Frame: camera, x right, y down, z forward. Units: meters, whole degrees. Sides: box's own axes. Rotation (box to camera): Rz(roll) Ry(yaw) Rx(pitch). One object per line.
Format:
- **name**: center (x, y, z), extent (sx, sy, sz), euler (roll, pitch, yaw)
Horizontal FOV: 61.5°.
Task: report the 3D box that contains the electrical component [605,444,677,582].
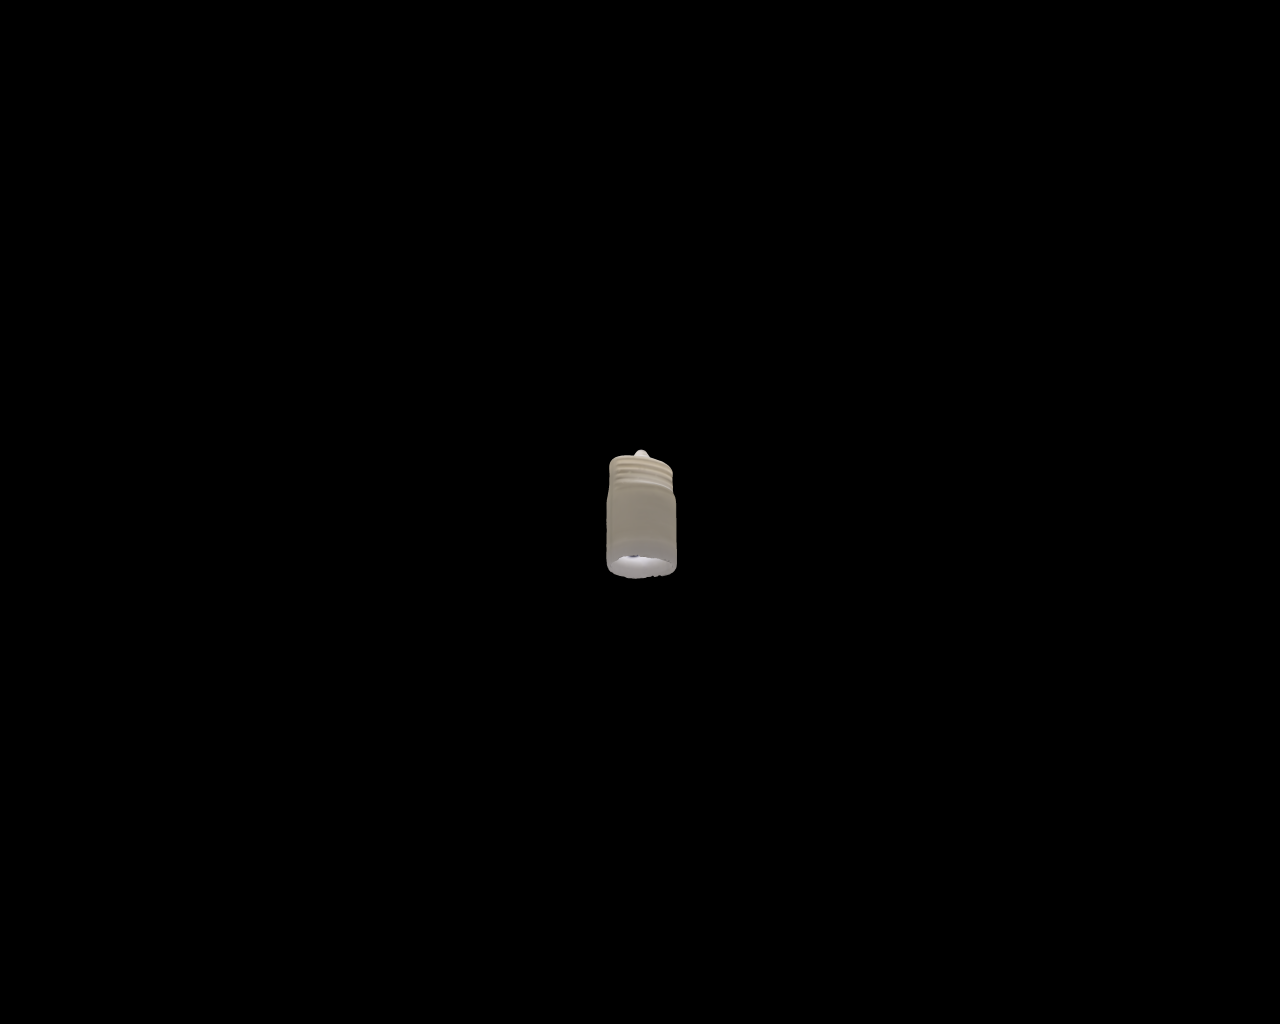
- **electrical component**: center (0.001, -0.003, 0.650), extent (0.043, 0.081, 0.043), euler (0, -22, 0)
